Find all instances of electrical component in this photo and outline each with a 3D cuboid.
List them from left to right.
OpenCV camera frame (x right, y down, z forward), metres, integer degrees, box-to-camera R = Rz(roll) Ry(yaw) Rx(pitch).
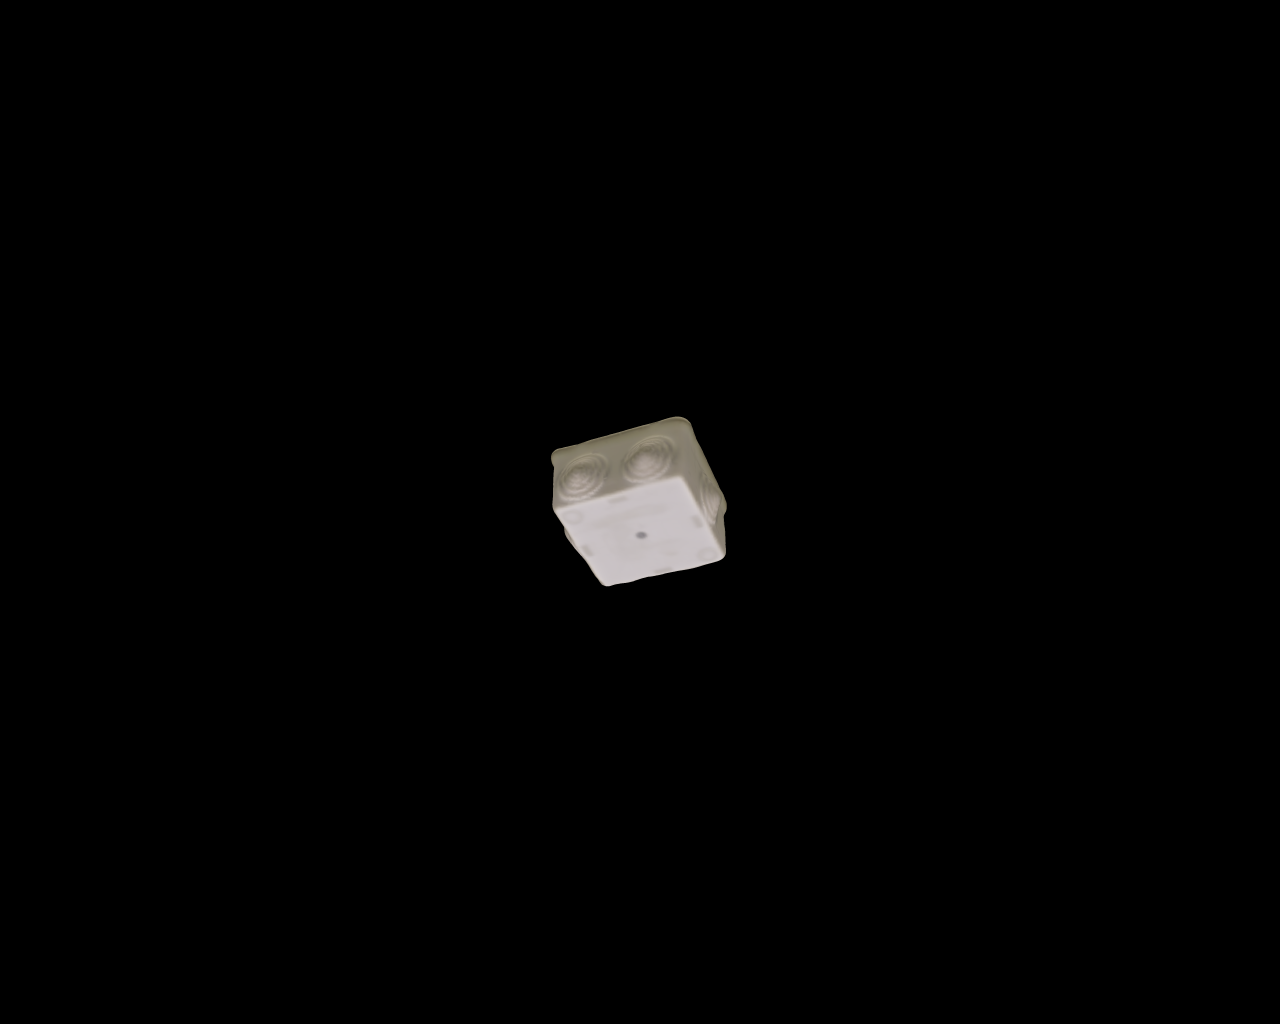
[{"bbox_3d":[0.001,-0.003,0.650,0.100,0.048,0.099,-14,-43,15],"label":"electrical component"}]
